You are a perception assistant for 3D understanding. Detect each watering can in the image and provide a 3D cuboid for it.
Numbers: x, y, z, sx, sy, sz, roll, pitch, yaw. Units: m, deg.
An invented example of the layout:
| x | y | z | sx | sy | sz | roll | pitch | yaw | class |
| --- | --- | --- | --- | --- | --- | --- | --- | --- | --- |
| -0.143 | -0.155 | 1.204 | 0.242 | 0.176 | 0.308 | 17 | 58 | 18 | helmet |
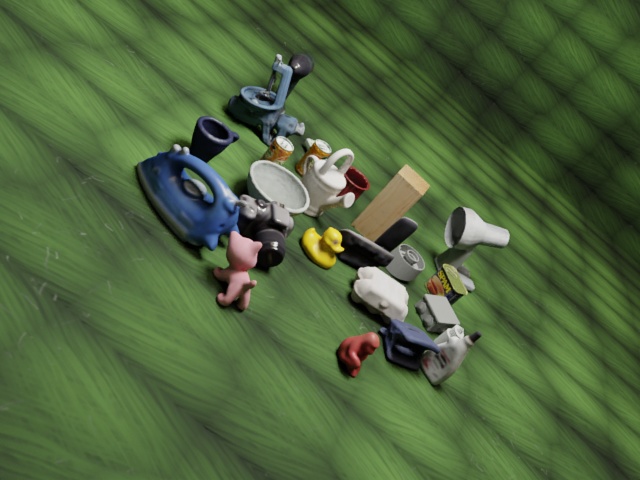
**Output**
| x | y | z | sx | sy | sz | roll | pitch | yaw | class |
| --- | --- | --- | --- | --- | --- | --- | --- | --- | --- |
| 0.023 | -0.151 | 1.456 | 0.173 | 0.193 | 0.101 | 44 | 32 | 3 | watering can |

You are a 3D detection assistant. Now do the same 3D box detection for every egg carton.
| x | y | z | sx | sy | sz | roll | pitch | yaw | class |
| --- | --- | --- | --- | --- | --- | --- | --- | --- | --- |
| 0.144 | 0.133 | 1.368 | 0.150 | 0.069 | 0.107 | 34 | 33 | -13 | egg carton |

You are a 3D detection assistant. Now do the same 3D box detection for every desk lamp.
| x | y | z | sx | sy | sz | roll | pitch | yaw | class |
| --- | --- | --- | --- | --- | --- | --- | --- | --- | --- |
| 0.432 | 0.020 | 1.676 | 0.204 | 0.213 | 0.118 | 26 | 35 | -24 | desk lamp |

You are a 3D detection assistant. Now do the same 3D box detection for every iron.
| x | y | z | sx | sy | sz | roll | pitch | yaw | class |
| --- | --- | --- | --- | --- | --- | --- | --- | --- | --- |
| -0.258 | -0.107 | 1.152 | 0.258 | 0.141 | 0.119 | 46 | 32 | 6 | iron |

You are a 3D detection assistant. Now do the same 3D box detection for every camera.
| x | y | z | sx | sy | sz | roll | pitch | yaw | class |
| --- | --- | --- | --- | --- | --- | --- | --- | --- | --- |
| -0.120 | -0.019 | 1.235 | 0.144 | 0.100 | 0.136 | 23 | 37 | -28 | camera |

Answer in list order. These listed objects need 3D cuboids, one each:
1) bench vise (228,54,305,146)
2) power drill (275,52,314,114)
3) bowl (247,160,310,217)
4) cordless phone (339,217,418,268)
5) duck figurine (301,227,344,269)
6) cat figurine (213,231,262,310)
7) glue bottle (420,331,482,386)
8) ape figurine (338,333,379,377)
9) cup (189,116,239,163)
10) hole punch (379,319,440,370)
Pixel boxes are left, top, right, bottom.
| x | y | z | sx | sy | sz | roll | pitch | yaw | class |
| --- | --- | --- | --- | --- | --- | --- | --- | --- | --- |
| -0.117 | -0.380 | 1.552 | 0.208 | 0.219 | 0.121 | 26 | 35 | -24 | bench vise |
| -0.091 | -0.464 | 1.690 | 0.076 | 0.208 | 0.230 | 37 | 32 | -8 | power drill |
| -0.112 | -0.107 | 1.372 | 0.168 | 0.074 | 0.167 | 28 | 35 | -21 | bowl |
| 0.141 | -0.011 | 1.427 | 0.148 | 0.184 | 0.094 | 27 | 35 | -23 | cordless phone |
| 0.013 | 0.005 | 1.363 | 0.104 | 0.086 | 0.078 | 48 | 32 | 9 | duck figurine |
| -0.150 | 0.051 | 1.103 | 0.067 | 0.117 | 0.127 | 13 | 42 | -37 | cat figurine |
| 0.300 | 0.255 | 1.294 | 0.037 | 0.173 | 0.078 | -5 | 55 | -50 | glue bottle |
| 0.086 | 0.225 | 1.176 | 0.078 | 0.092 | 0.076 | -2 | 52 | -48 | ape figurine |
| -0.254 | -0.226 | 1.341 | 0.118 | 0.094 | 0.091 | -1 | 51 | -47 | cup |
| 0.204 | 0.226 | 1.303 | 0.109 | 0.091 | 0.101 | 24 | 36 | -26 | hole punch |
